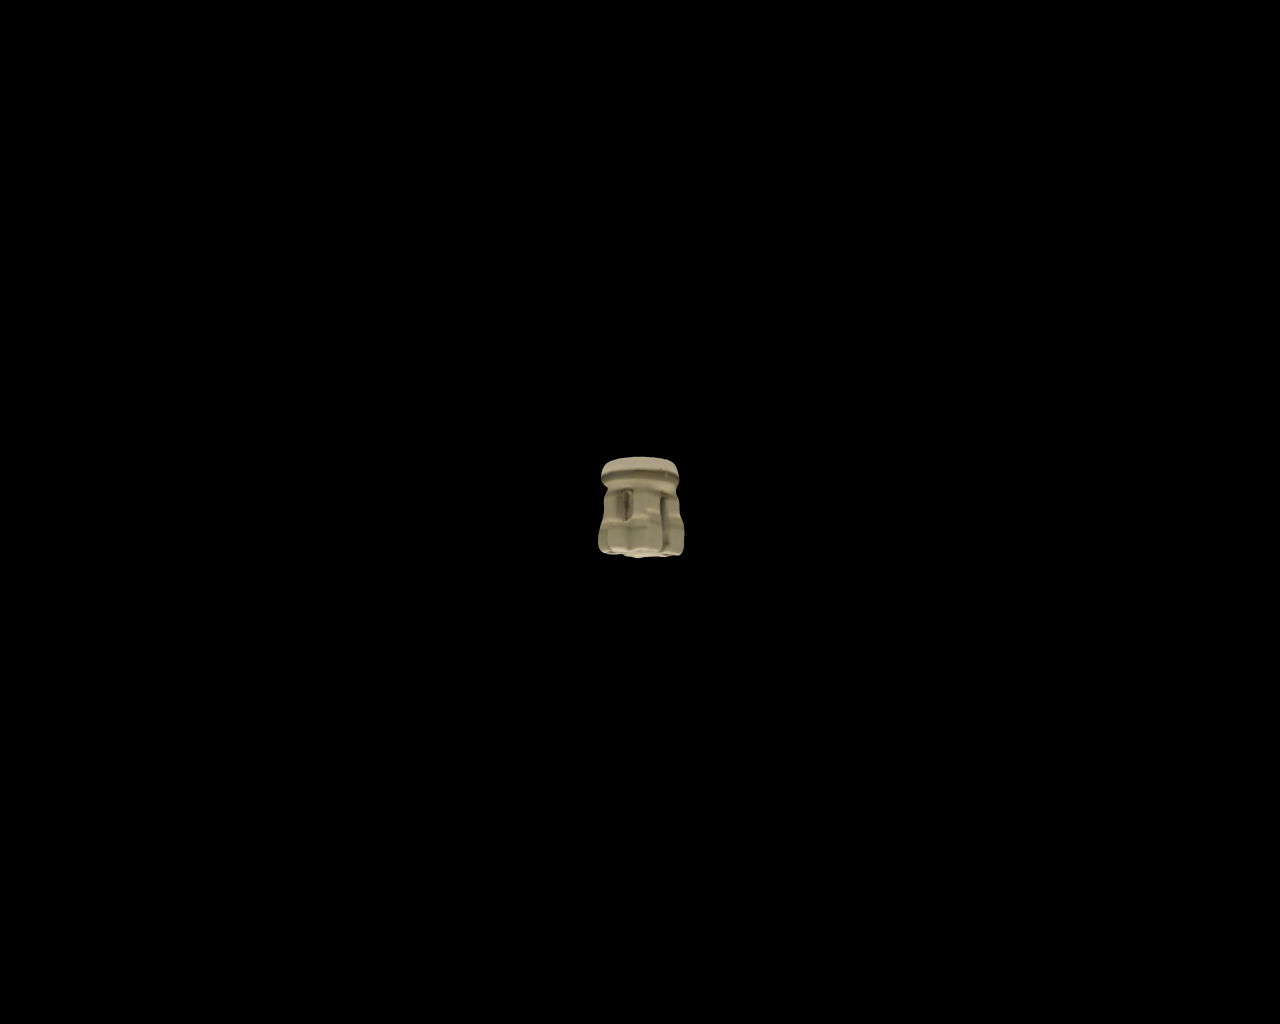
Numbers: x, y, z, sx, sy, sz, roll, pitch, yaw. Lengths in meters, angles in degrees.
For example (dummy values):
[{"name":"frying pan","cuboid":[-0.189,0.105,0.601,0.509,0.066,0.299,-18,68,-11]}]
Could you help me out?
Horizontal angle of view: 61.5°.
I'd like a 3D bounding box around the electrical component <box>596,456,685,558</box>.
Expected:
[{"name":"electrical component","cuboid":[0.001,-0.003,0.650,0.048,0.055,0.066,-6,-11,31]}]
